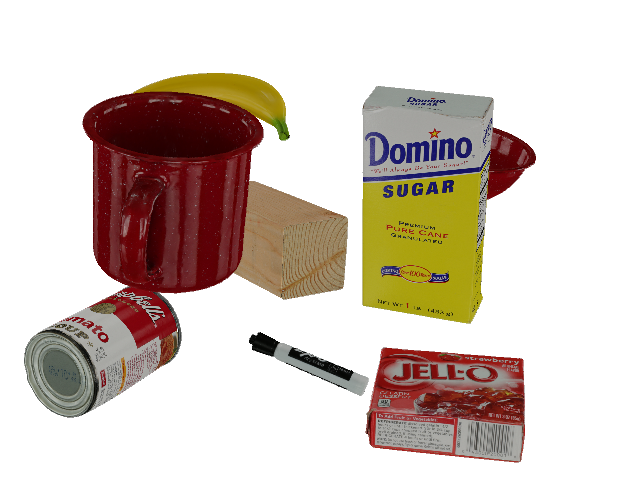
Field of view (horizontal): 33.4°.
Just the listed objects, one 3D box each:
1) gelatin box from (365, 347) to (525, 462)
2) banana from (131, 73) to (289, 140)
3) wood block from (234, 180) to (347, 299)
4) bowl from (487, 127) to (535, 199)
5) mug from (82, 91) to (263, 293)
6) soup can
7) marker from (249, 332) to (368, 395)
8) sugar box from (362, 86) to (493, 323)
[{"bbox_3d":[0.075,0.095,0.631,0.089,0.030,0.073,4,24,8],"label":"gelatin box"},{"bbox_3d":[-0.117,-0.148,1.120,0.198,0.037,0.069,8,46,18],"label":"banana"},{"bbox_3d":[-0.065,-0.005,1.297,0.090,0.090,0.206,-8,19,-34],"label":"wood block"},{"bbox_3d":[0.158,-0.087,1.209,0.162,0.055,0.162,8,26,-4],"label":"bowl"},{"bbox_3d":[-0.081,-0.020,0.559,0.093,0.081,0.117,8,28,2],"label":"mug"},{"bbox_3d":[-0.160,0.081,0.790,0.069,0.068,0.102,0,16,30],"label":"soup can"},{"bbox_3d":[-0.013,0.117,1.022,0.121,0.020,0.020,22,4,11],"label":"marker"},{"bbox_3d":[0.080,-0.026,0.820,0.093,0.176,0.048,8,32,18],"label":"sugar box"}]
